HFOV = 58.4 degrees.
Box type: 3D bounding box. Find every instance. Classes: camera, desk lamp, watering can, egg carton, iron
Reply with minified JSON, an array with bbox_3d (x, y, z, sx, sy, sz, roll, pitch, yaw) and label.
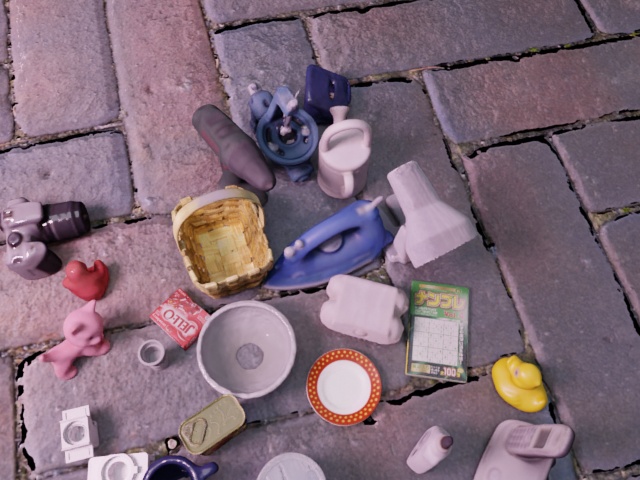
[{"bbox_3d":[-0.498,-0.018,1.045,0.137,0.101,0.143,-13,67,-8],"label":"camera"},{"bbox_3d":[0.168,-0.033,1.017,0.118,0.213,0.203,-27,69,-13],"label":"desk lamp"},{"bbox_3d":[0.044,-0.173,1.086,0.101,0.194,0.172,-26,69,-13],"label":"watering can"},{"bbox_3d":[0.079,0.124,1.021,0.150,0.069,0.107,13,66,4],"label":"egg carton"},{"bbox_3d":[0.009,0.004,1.034,0.258,0.141,0.118,-28,70,-14],"label":"iron"}]

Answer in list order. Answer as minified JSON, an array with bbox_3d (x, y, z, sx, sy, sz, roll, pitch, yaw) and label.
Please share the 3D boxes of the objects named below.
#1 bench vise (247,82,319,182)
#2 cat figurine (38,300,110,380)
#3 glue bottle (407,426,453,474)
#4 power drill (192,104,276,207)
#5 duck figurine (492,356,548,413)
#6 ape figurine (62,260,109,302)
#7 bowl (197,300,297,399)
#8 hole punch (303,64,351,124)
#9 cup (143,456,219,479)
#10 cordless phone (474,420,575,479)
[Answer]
[{"bbox_3d":[-0.089,-0.231,1.093,0.207,0.220,0.122,38,70,14],"label":"bench vise"},{"bbox_3d":[-0.409,0.164,0.956,0.128,0.118,0.067,-40,73,-18],"label":"cat figurine"},{"bbox_3d":[0.178,0.319,0.880,0.037,0.173,0.078,38,70,14],"label":"glue bottle"},{"bbox_3d":[-0.149,-0.134,1.052,0.076,0.208,0.229,-35,71,-16],"label":"power drill"},{"bbox_3d":[0.348,0.240,0.971,0.077,0.086,0.104,-34,71,-16],"label":"duck figurine"},{"bbox_3d":[-0.420,0.065,1.015,0.078,0.092,0.076,-14,67,-8],"label":"ape figurine"},{"bbox_3d":[-0.122,0.193,0.979,0.167,0.075,0.167,1,66,-2],"label":"bowl"},{"bbox_3d":[0.016,-0.307,1.202,0.101,0.091,0.108,2,65,-1],"label":"hole punch"},{"bbox_3d":[-0.208,0.376,0.881,0.118,0.095,0.091,-24,69,-12],"label":"cup"},{"bbox_3d":[0.313,0.343,0.869,0.094,0.185,0.148,27,67,10],"label":"cordless phone"}]
